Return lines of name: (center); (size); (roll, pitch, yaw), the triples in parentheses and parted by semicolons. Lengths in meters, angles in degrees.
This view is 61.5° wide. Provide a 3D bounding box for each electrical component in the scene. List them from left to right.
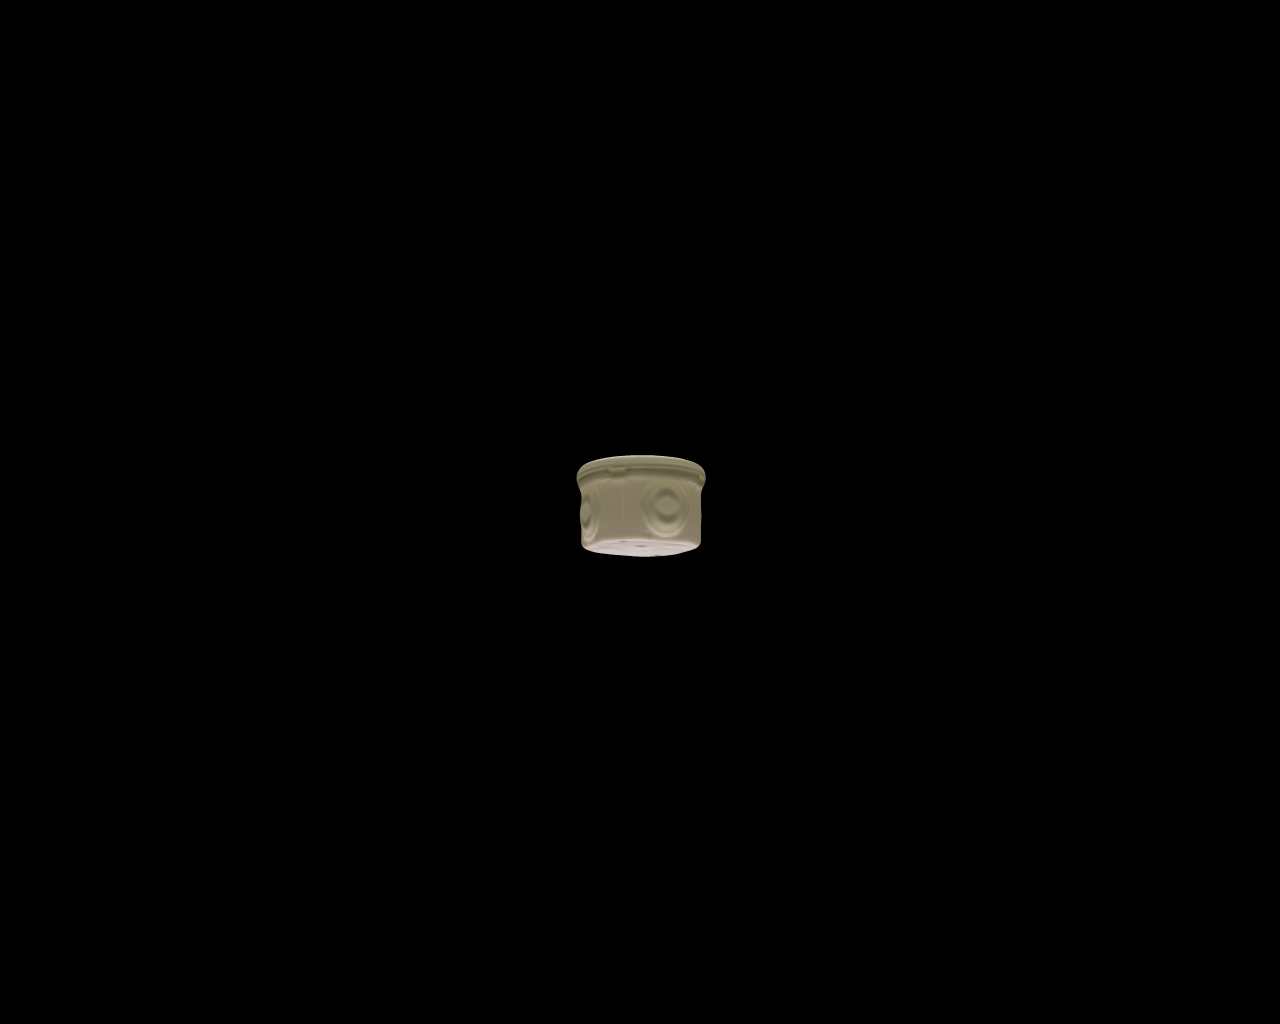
electrical component: (0.001, -0.003, 0.650); (0.080, 0.051, 0.080); (0, -10, 0)
